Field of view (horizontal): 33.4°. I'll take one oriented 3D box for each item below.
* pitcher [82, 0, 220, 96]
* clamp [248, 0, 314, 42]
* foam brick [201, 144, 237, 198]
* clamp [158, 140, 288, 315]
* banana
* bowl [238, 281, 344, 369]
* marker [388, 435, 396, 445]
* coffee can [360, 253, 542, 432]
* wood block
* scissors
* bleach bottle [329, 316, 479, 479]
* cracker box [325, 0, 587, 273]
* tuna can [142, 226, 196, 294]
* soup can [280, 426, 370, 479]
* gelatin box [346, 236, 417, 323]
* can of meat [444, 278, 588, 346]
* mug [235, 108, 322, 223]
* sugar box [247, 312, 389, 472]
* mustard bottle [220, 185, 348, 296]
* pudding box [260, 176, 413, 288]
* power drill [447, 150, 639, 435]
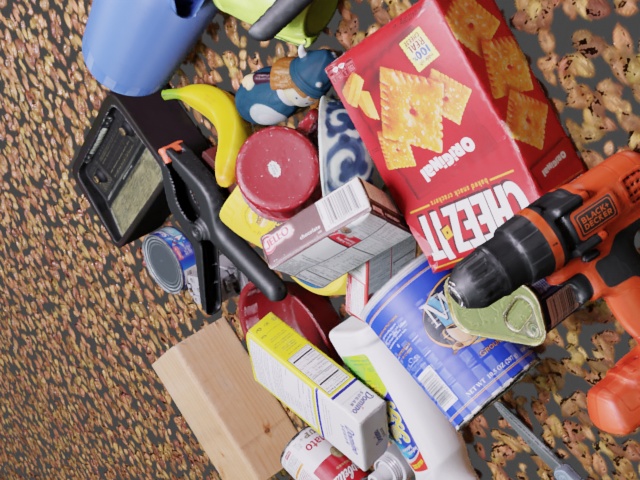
[{"bbox_3d":[-0.169,-0.259,1.100,0.145,0.149,0.243,44,148,-3],"label":"pitcher"},{"bbox_3d":[0.000,-0.250,0.896,0.172,0.039,0.120,-18,92,19],"label":"clamp"},{"bbox_3d":[-0.090,-0.067,1.189,0.078,0.051,0.053,44,143,22],"label":"foam brick"},{"bbox_3d":[-0.128,-0.008,1.200,0.165,0.036,0.210,-27,92,54],"label":"clamp"},{"bbox_3d":[-0.107,-0.120,1.138,0.198,0.069,0.037,53,172,48],"label":"banana"},{"bbox_3d":[-0.021,0.107,1.223,0.162,0.055,0.162,31,136,35],"label":"bowl"},{"bbox_3d":[0.068,0.207,1.185,0.121,0.020,0.020,31,140,8],"label":"marker"},{"bbox_3d":[0.121,0.091,0.992,0.140,0.102,0.103,50,144,15],"label":"coffee can"},{"bbox_3d":[-0.119,0.218,1.397,0.206,0.090,0.090,57,145,5],"label":"wood block"},{"bbox_3d":[0.248,0.223,1.003,0.202,0.016,0.096,56,144,7],"label":"scissors"},{"bbox_3d":[0.105,0.189,1.112,0.251,0.068,0.103,61,157,-6],"label":"bleach bottle"},{"bbox_3d":[0.113,-0.091,0.898,0.164,0.072,0.213,-23,96,56],"label":"cracker box"},{"bbox_3d":[-0.195,0.026,1.404,0.086,0.033,0.086,31,136,35],"label":"tuna can"},{"bbox_3d":[0.009,0.282,1.302,0.102,0.068,0.068,39,140,28],"label":"soup can"},{"bbox_3d":[0.060,0.028,1.049,0.030,0.073,0.089,32,137,36],"label":"gelatin box"},{"bbox_3d":[0.172,0.042,0.907,0.102,0.083,0.057,5,119,50],"label":"can of meat"},{"bbox_3d":[-0.031,-0.074,1.022,0.093,0.117,0.081,34,180,3],"label":"mug"},{"bbox_3d":[-0.003,0.160,1.140,0.176,0.048,0.093,33,148,31],"label":"sugar box"},{"bbox_3d":[-0.007,0.002,1.105,0.191,0.058,0.096,40,127,1],"label":"mustard bottle"},{"bbox_3d":[0.016,-0.004,0.962,0.114,0.089,0.039,-30,63,22],"label":"pudding box"},{"bbox_3d":[0.204,0.051,0.806,0.187,0.184,0.057,61,169,-15],"label":"power drill"}]
